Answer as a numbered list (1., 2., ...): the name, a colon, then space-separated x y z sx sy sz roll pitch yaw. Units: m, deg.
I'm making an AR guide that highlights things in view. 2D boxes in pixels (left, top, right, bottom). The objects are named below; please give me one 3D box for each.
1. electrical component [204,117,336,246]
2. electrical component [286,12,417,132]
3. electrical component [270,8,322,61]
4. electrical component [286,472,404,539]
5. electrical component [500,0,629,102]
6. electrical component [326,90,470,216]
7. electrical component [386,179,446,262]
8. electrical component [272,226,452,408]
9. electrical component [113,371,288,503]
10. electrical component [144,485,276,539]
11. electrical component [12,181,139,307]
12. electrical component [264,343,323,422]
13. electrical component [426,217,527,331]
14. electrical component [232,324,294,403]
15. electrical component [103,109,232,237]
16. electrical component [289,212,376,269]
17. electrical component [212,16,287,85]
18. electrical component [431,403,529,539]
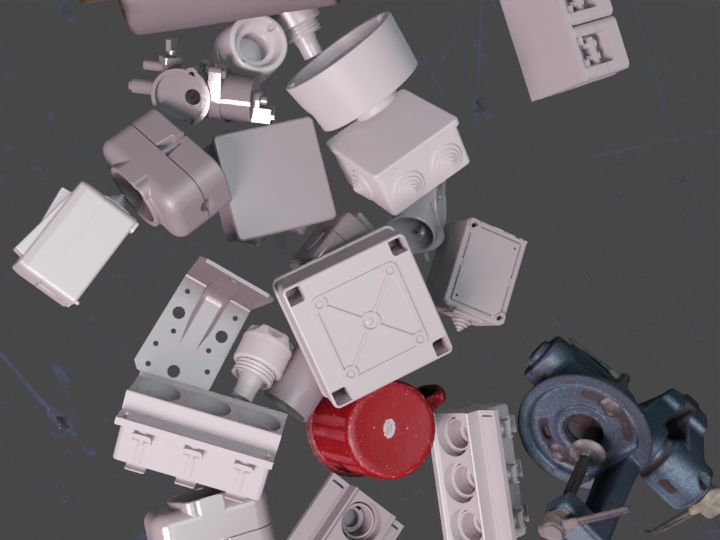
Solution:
1. electrical component: -0.077 -0.074 0.900 0.100 0.048 0.099 -15 92 -22
2. electrical component: -0.002 -0.161 0.909 0.108 0.108 0.060 -44 109 -19
3. electrical component: -0.054 -0.212 0.923 0.048 0.048 0.062 -33 105 -21
4. electrical component: -0.032 0.239 0.890 0.079 0.063 0.121 40 73 -15
5. electrical component: 0.185 -0.244 0.997 0.062 0.089 0.150 -20 94 -22
6. electrical component: 0.033 -0.100 0.918 0.100 0.100 0.048 -36 129 -11
7. electrical component: 0.054 -0.043 0.947 0.077 0.044 0.079 -76 156 -44
8. electrical component: 0.002 0.036 0.857 0.109 0.056 0.108 -26 103 -8
9. electrical component: -0.125 0.131 0.840 0.121 0.078 0.063 17 104 -2
10. electrical component: -0.121 0.206 0.861 0.095 0.054 0.059 -12 91 -22
11. electrical component: -0.220 -0.027 0.832 0.061 0.062 0.096 39 73 -16
12. electrical component: -0.040 0.082 0.908 0.043 0.043 0.081 39 73 -15
13. electrical component: 0.097 0.009 0.959 0.062 0.061 0.096 22 79 -20
14. electrical component: -0.084 0.079 0.878 0.043 0.043 0.062 34 62 -17
15. electrical component: -0.155 -0.074 0.847 0.059 0.053 0.095 -40 63 -19
16. electrical component: 0.000 0.000 0.920 0.096 0.062 0.061 42 73 -15
17. electrical component: -0.091 -0.185 0.903 0.055 0.047 0.055 2 86 -22
18. electrical component: 0.106 0.181 0.949 0.063 0.079 0.121 -8 89 -44
